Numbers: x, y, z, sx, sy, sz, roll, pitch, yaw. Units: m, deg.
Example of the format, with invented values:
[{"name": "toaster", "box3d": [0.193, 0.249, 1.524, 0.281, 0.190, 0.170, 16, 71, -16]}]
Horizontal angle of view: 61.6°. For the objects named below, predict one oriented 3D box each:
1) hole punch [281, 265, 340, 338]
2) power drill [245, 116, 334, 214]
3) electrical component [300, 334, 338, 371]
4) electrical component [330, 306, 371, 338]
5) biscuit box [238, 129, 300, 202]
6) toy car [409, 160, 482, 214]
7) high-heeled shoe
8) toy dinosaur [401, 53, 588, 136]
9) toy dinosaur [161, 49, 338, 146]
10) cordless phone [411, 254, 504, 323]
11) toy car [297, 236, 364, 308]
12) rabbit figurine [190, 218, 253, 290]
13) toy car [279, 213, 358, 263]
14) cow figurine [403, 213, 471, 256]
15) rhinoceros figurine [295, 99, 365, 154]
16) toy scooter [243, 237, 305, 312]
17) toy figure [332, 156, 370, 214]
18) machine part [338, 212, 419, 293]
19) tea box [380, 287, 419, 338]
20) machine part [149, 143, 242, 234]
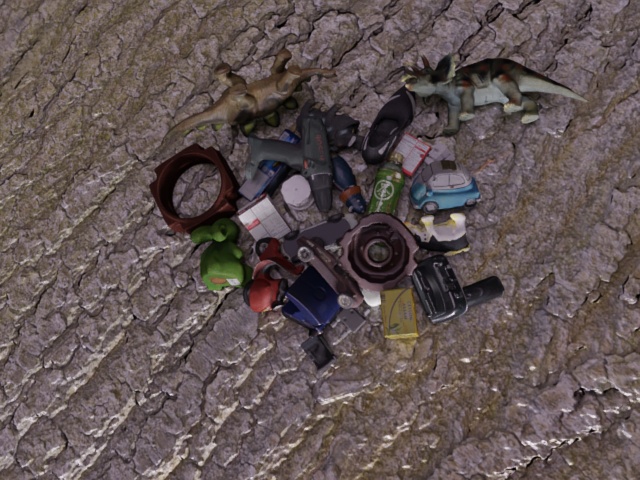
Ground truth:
[{"name": "hole punch", "box3d": [-0.015, 0.133, 1.220, 0.116, 0.092, 0.142, 26, 45, 19]}, {"name": "power drill", "box3d": [-0.071, -0.177, 1.267, 0.207, 0.086, 0.232, 1, 84, 7]}, {"name": "electrical component", "box3d": [-0.012, 0.239, 1.229, 0.048, 0.074, 0.119, -38, 77, 1]}, {"name": "electrical component", "box3d": [0.072, 0.180, 1.251, 0.094, 0.021, 0.063, -45, 73, 1]}, {"name": "biscuit box", "box3d": [-0.117, -0.177, 1.345, 0.059, 0.062, 0.202, 37, 87, 18]}, {"name": "toy car", "box3d": [0.282, -0.127, 1.213, 0.162, 0.102, 0.109, -3, 39, 8]}, {"name": "high-heeled shoe", "box3d": [0.163, -0.287, 1.266, 0.086, 0.145, 0.248, 20, 85, 14]}, {"name": "toy dinosaur", "box3d": [0.391, -0.363, 1.256, 0.405, 0.131, 0.192, -6, 78, 4]}, {"name": "toy dinosaur", "box3d": [-0.184, -0.336, 1.317, 0.472, 0.198, 0.105, -16, 66, -2]}, {"name": "cordless phone", "box3d": [0.308, 0.092, 1.201, 0.184, 0.088, 0.146, -19, 73, -5]}, {"name": "toy car", "box3d": [0.026, 0.067, 1.208, 0.053, 0.089, 0.202, -42, 86, 28]}, {"name": "rabbit figurine", "box3d": [-0.245, 0.019, 1.299, 0.121, 0.159, 0.170, -12, 61, 19]}, {"name": "toy car", "box3d": [-0.003, -0.004, 1.289, 0.202, 0.056, 0.073, -21, 82, 8]}, {"name": "cow figurine", "box3d": [0.255, -0.007, 1.231, 0.167, 0.068, 0.098, -8, 83, 11]}, {"name": "rhinoceros figurine", "box3d": [0.029, -0.276, 1.330, 0.190, 0.073, 0.112, 22, 82, 16]}, {"name": "toy scooter", "box3d": [-0.104, 0.090, 1.259, 0.135, 0.075, 0.183, 15, 94, 27]}, {"name": "toy figure", "box3d": [0.067, -0.129, 1.300, 0.064, 0.057, 0.154, -28, 79, 11]}, {"name": "machine part", "box3d": [0.131, 0.025, 1.192, 0.179, 0.056, 0.179, 2, 102, 10]}, {"name": "tea box", "box3d": [0.173, 0.161, 1.157, 0.068, 0.169, 0.098, -7, 79, 10]}, {"name": "machine part", "box3d": [-0.315, -0.127, 1.365, 0.201, 0.087, 0.201, -31, 74, 6]}]
